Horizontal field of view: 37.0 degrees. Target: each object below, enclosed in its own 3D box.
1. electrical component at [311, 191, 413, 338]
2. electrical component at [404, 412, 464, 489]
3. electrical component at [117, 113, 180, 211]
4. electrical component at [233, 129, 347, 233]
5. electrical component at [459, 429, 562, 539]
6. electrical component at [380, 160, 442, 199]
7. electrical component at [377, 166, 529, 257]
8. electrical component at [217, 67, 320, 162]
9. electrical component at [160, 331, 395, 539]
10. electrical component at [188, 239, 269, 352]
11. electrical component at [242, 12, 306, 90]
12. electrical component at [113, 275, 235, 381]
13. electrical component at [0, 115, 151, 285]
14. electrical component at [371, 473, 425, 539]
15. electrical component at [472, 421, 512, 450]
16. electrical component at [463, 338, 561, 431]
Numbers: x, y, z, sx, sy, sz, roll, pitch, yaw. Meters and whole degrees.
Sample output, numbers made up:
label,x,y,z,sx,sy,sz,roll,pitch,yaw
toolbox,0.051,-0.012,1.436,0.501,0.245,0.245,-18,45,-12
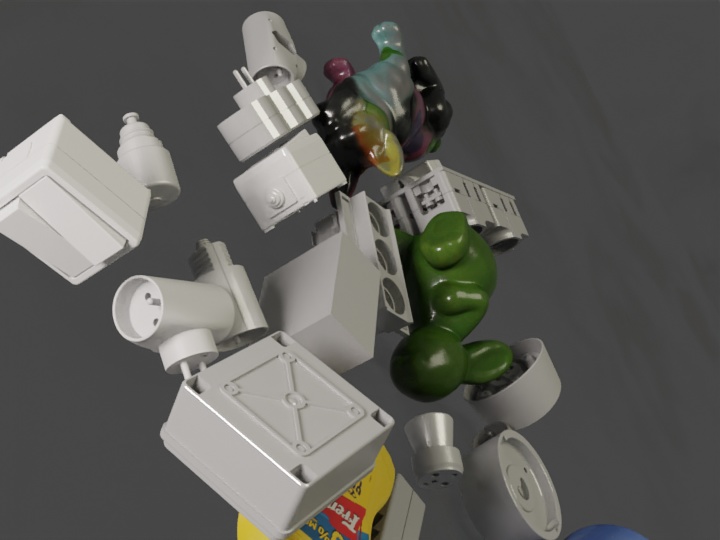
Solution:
label,x,y,z,sx,sy,sz,roll,pitch,yaw
electrical component,0.000,0.000,0.970,0.079,0.063,0.121,32,39,-48
electrical component,0.065,0.160,0.949,0.045,0.045,0.055,33,36,-45
electrical component,-0.159,-0.080,0.788,0.040,0.040,0.078,16,49,-57
electrical component,-0.065,-0.079,0.942,0.061,0.062,0.096,58,25,-4
electrical component,0.134,0.211,1.005,0.108,0.060,0.108,43,29,-32
electrical component,0.057,-0.084,1.173,0.047,0.066,0.077,63,25,5
electrical component,0.096,-0.043,1.155,0.186,0.105,0.060,12,54,-59
electrical component,-0.091,-0.152,0.982,0.073,0.052,0.138,57,25,-7
electrical component,-0.052,0.104,0.700,0.109,0.056,0.109,37,32,19
electrical component,-0.102,0.015,0.790,0.043,0.043,0.081,3,60,-62
electrical component,-0.080,-0.205,1.071,0.079,0.043,0.077,33,36,-46
electrical component,-0.119,0.044,0.723,0.077,0.044,0.079,10,54,-59
electrical component,-0.179,-0.036,0.676,0.096,0.062,0.061,43,29,-33
electrical component,0.026,0.213,0.813,0.075,0.047,0.083,53,26,-17
electrical component,0.153,0.194,1.080,0.081,0.043,0.043,50,26,-21
electrical component,0.156,0.116,1.106,0.064,0.099,0.099,55,24,-25
